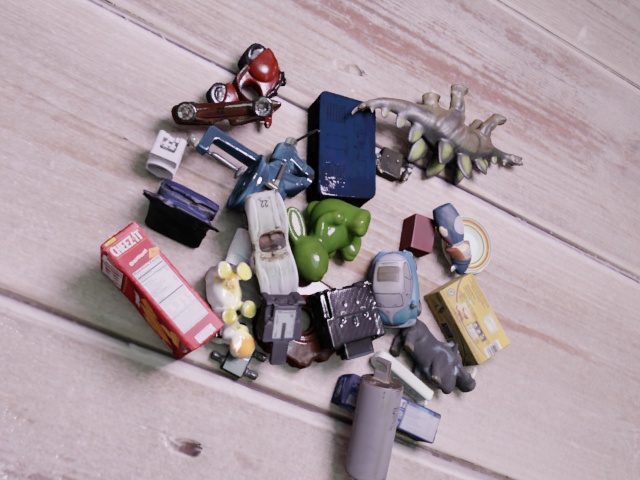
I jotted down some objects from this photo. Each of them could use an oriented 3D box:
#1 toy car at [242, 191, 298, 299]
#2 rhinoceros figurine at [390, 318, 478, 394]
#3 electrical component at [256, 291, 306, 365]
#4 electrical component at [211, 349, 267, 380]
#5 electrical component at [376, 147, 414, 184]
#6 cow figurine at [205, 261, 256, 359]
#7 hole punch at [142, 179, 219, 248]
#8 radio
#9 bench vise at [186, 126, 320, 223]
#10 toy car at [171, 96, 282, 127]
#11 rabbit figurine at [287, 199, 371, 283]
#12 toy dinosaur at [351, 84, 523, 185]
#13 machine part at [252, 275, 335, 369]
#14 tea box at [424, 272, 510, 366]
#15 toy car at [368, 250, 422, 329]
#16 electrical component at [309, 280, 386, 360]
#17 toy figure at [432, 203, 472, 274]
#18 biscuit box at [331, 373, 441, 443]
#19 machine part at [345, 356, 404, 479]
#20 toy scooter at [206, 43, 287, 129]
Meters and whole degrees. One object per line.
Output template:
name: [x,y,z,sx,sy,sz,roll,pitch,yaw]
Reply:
toy car: [-0.086,0.014,0.943,0.073,0.056,0.201,-13,98,-23]
rhinoceros figurine: [0.230,0.238,1.076,0.190,0.073,0.112,45,55,-2]
electrical component: [-0.069,0.151,0.927,0.075,0.048,0.119,-2,109,-21]
electrical component: [-0.146,0.210,0.964,0.094,0.021,0.063,29,67,-10]
electrical component: [0.156,-0.160,1.166,0.102,0.045,0.078,29,69,-11]
cow figurine: [-0.163,0.124,0.943,0.068,0.098,0.167,-2,80,-40]
hole punch: [-0.239,-0.059,0.957,0.142,0.116,0.092,30,59,-11]
radio: [0.045,-0.183,1.118,0.131,0.073,0.229,7,75,-20]
bench vise: [-0.131,-0.142,1.012,0.240,0.129,0.223,32,70,-19]
toy car: [-0.172,-0.237,0.997,0.202,0.089,0.053,-4,101,-6]
rabbit figurine: [-0.002,-0.003,1.009,0.159,0.121,0.170,33,51,2]
toy dinosaur: [0.276,-0.238,1.187,0.471,0.105,0.198,19,71,-23]
machine part: [-0.035,0.149,1.005,0.179,0.056,0.179,6,73,-20]
tea box: [0.306,0.165,1.120,0.098,0.068,0.169,-24,83,-25]
toy car: [0.142,0.086,1.046,0.109,0.102,0.161,1,70,15]
electrical component: [0.052,0.148,0.980,0.115,0.058,0.134,-12,81,-24]
toy figure: [0.282,0.000,1.128,0.064,0.058,0.154,-26,98,-16]
biscuit box: [0.124,0.317,1.014,0.202,0.063,0.059,28,69,-11]
machine part: [0.094,0.324,0.931,0.079,0.079,0.243,9,95,-18]
toy scooter: [-0.128,-0.300,1.083,0.135,0.075,0.184,39,69,-6]
